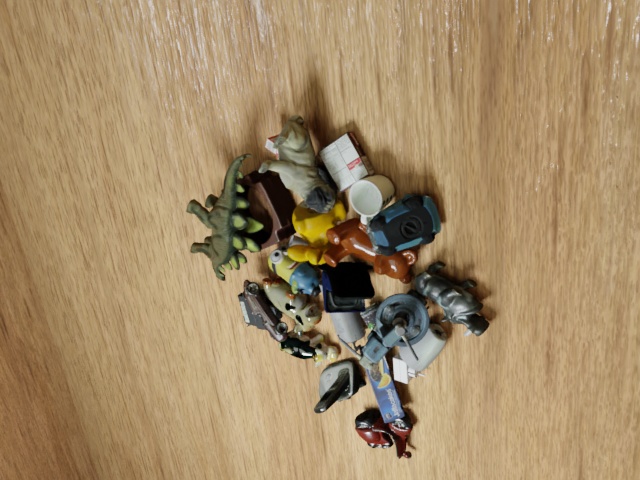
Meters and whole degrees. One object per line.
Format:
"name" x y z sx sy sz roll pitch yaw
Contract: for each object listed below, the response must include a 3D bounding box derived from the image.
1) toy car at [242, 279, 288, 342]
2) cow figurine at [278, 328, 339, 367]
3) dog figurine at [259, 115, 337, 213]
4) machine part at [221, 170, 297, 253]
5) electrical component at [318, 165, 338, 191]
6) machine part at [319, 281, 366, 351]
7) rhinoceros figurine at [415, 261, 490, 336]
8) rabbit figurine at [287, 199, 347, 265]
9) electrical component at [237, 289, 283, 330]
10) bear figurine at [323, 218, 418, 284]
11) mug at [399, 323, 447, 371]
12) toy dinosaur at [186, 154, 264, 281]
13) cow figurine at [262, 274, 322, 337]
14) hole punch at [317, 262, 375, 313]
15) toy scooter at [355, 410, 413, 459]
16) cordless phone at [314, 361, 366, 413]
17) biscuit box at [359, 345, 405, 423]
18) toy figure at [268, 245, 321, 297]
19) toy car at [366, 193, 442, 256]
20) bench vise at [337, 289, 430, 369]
"toy car" -0.161 0.202 1.521 0.202 0.053 0.089 53 158 4
"cow figurine" -0.033 0.308 1.525 0.168 0.098 0.068 16 113 35
"dog figurine" -0.024 -0.172 1.238 0.190 0.121 0.172 28 102 -10
"machine part" -0.165 -0.079 1.462 0.201 0.087 0.201 -22 94 44
"electrical component" 0.007 -0.148 1.311 0.102 0.045 0.078 42 130 17
"machine part" 0.059 0.178 1.398 0.079 0.079 0.243 -10 103 42
"rhinoceros figurine" 0.290 0.134 1.187 0.190 0.073 0.112 39 129 20
"rabbit figurine" -0.003 -0.004 1.334 0.122 0.162 0.173 9 134 24
"electrical component" -0.176 0.210 1.627 0.134 0.058 0.114 1 112 39
"bear figurine" 0.120 0.037 1.252 0.196 0.132 0.120 41 145 25
"mug" 0.247 0.238 1.278 0.107 0.081 0.110 -51 41 33
"toy dinosaur" -0.246 -0.047 1.421 0.199 0.105 0.470 27 135 20
"cow figurine" -0.076 0.185 1.512 0.195 0.085 0.127 24 126 34
"hole punch" 0.063 0.117 1.318 0.092 0.142 0.116 106 158 -48
"toy scooter" 0.184 0.535 1.467 0.184 0.075 0.135 -16 101 39
"cordless phone" 0.026 0.420 1.468 0.146 0.184 0.088 -30 94 44
"biscuit box" 0.162 0.368 1.395 0.059 0.063 0.202 -20 100 2
"toy figure" -0.067 0.089 1.463 0.180 0.082 0.089 39 129 17
"toy car" 0.176 -0.034 1.178 0.103 0.162 0.109 -120 5 -75
"bench vise" 0.159 0.206 1.205 0.223 0.240 0.129 -40 85 3
